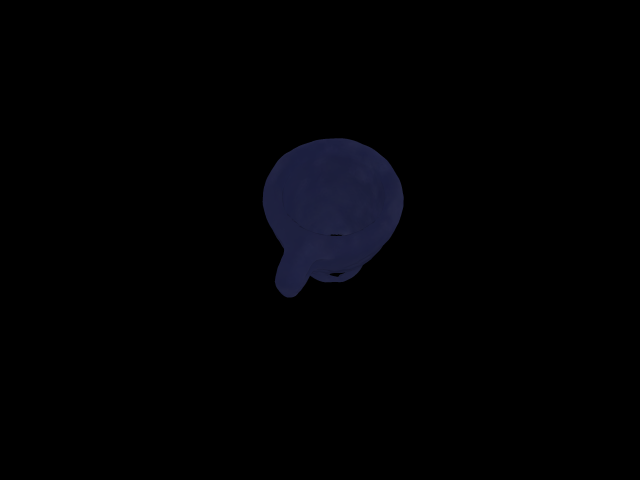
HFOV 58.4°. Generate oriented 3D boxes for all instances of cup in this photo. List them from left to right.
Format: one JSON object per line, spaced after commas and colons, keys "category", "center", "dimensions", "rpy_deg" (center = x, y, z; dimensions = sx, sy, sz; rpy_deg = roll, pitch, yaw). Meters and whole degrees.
{"category": "cup", "center": [0.004, 0.001, 0.400], "dimensions": [0.091, 0.095, 0.118], "rpy_deg": [21, 62, 12]}
